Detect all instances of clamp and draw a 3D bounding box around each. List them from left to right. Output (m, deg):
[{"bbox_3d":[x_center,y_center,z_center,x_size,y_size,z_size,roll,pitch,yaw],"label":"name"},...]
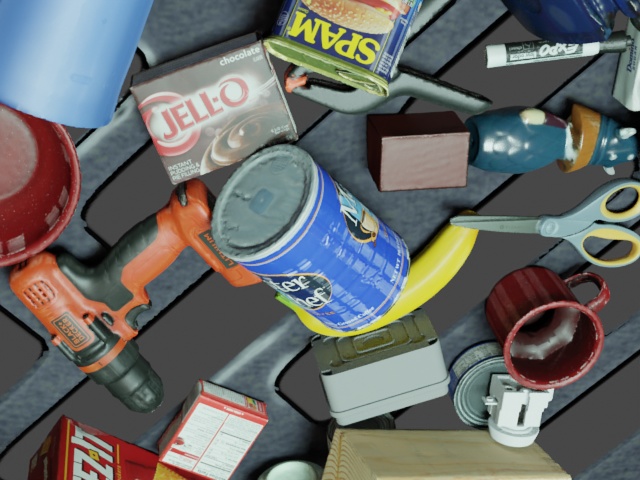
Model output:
[{"bbox_3d":[0.055,-0.155,0.860,0.171,0.039,0.120,-5,105,-5],"label":"clamp"}]

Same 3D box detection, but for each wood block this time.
[{"bbox_3d":[0.112,0.233,0.977,0.205,0.090,0.091,5,110,-26],"label":"wood block"}]

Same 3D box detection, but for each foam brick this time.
[{"bbox_3d":[0.082,-0.074,0.897,0.078,0.053,0.051,-3,118,-8],"label":"foam brick"}]

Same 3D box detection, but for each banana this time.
[{"bbox_3d":[0.062,0.040,0.962,0.198,0.037,0.069,-24,119,2],"label":"banana"}]

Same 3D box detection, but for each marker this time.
[{"bbox_3d":[0.198,-0.159,0.885,0.121,0.020,0.020,-6,118,1],"label":"marker"}]

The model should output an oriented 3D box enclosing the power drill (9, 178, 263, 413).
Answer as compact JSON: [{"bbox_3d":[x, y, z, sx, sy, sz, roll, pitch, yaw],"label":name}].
[{"bbox_3d":[-0.143,0.049,0.918,0.188,0.057,0.184,-33,118,8],"label":"power drill"}]

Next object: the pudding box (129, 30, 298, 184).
[{"bbox_3d":[-0.085,-0.107,0.858,0.113,0.039,0.090,-21,119,1],"label":"pudding box"}]

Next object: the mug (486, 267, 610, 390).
[{"bbox_3d":[0.211,0.070,0.978,0.117,0.081,0.093,-39,117,11],"label":"mug"}]

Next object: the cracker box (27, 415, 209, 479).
[{"bbox_3d":[-0.156,0.264,0.967,0.213,0.164,0.072,29,107,-23],"label":"cracker box"}]

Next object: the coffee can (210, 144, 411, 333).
[{"bbox_3d":[-0.006,0.001,0.872,0.103,0.103,0.140,-41,133,11],"label":"coffee can"}]

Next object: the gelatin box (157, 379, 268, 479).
[{"bbox_3d":[-0.102,0.182,1.010,0.073,0.030,0.089,24,113,-21],"label":"gelatin box"}]

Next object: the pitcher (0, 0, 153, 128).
[{"bbox_3d":[-0.171,-0.210,0.734,0.145,0.149,0.243,22,108,-14],"label":"pitcher"}]

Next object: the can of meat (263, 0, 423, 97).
[{"bbox_3d":[0.020,-0.167,0.810,0.102,0.057,0.084,22,89,6],"label":"can of meat"}]

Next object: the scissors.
[{"bbox_3d":[0.218,-0.028,0.956,0.201,0.016,0.096,18,108,-25],"label":"scissors"}]

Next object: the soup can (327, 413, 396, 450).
[{"bbox_3d":[0.045,0.221,1.036,0.068,0.068,0.102,-11,118,-5],"label":"soup can"}]

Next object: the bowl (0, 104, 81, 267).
[{"bbox_3d":[-0.269,-0.060,0.840,0.162,0.055,0.162,-4,118,-8],"label":"bowl"}]

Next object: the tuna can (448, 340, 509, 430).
[{"bbox_3d":[0.167,0.141,1.035,0.086,0.034,0.086,-4,118,-8],"label":"tuna can"}]

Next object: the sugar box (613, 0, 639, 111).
[{"bbox_3d":[0.346,-0.157,0.907,0.176,0.048,0.093,-2,118,-11],"label":"sugar box"}]
